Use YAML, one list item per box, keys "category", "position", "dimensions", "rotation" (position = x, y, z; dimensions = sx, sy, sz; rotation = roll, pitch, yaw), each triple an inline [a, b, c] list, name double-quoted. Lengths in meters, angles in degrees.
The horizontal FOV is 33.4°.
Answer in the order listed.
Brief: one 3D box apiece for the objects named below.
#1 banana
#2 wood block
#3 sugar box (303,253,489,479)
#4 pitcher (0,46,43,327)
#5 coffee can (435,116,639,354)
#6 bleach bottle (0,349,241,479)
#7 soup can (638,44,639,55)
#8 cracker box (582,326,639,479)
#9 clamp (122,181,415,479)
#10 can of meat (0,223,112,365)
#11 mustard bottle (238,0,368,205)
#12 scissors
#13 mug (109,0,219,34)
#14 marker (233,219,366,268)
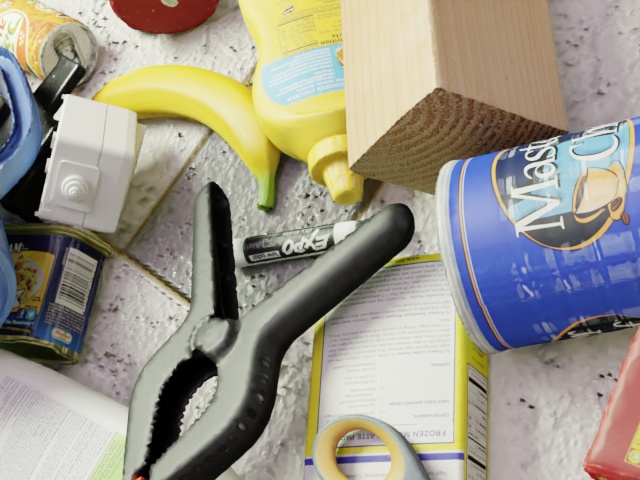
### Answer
- category: "banana"
  position: [-0.090, -0.088, 0.744]
  dimensions: [0.198, 0.037, 0.069]
  rotation: [29, 84, 37]
- category: "wood block"
  position: [0.070, -0.138, 0.625]
  dimensions: [0.090, 0.090, 0.206]
  rotation: [-41, 43, 50]
- category: "sugar box"
  position: [0.042, 0.097, 0.570]
  dimensions: [0.093, 0.048, 0.176]
  rotation: [-8, 66, 27]
- category: "pitcher"
  position: [-0.268, -0.039, 0.703]
  dimensions: [0.149, 0.144, 0.243]
  rotation: [-57, 43, 23]
- category: "coffee can"
  position: [0.140, -0.005, 0.527]
  dimensions: [0.140, 0.102, 0.103]
  rotation: [-13, 60, 24]
- category: "bleach bottle"
  position: [-0.129, 0.150, 0.632]
  dimensions: [0.251, 0.068, 0.102]
  rotation: [20, 79, 33]
- category: "soup can"
  position: [0.226, -0.110, 0.552]
  dimensions: [0.102, 0.068, 0.068]
  rotation: [-40, 53, 7]
- category: "cracker box"
  position: [0.189, 0.049, 0.400]
  dimensions: [0.072, 0.213, 0.164]
  rotation: [15, 74, 38]
- category: "clamp"
  position: [-0.056, 0.054, 0.598]
  dimensions: [0.165, 0.036, 0.210]
  rotation: [17, 70, 46]
- category: "can of meat"
  position: [-0.202, 0.037, 0.734]
  dimensions: [0.102, 0.057, 0.084]
  rotation: [0, 68, 30]
- category: "mustard bottle"
  position: [0.003, -0.106, 0.684]
  dimensions: [0.096, 0.058, 0.191]
  rotation: [-12, 59, 4]
- category: "scissors"
  position: [0.069, 0.125, 0.502]
  dimensions: [0.202, 0.016, 0.096]
  rotation: [-9, 64, 26]
- category: "mug"
  position: [-0.123, -0.203, 0.799]
  dimensions: [0.117, 0.093, 0.081]
  rotation: [-38, 51, 48]
- category: "marker"
  position: [-0.004, 0.001, 0.661]
  dimensions: [0.121, 0.020, 0.020]
  rotation: [-9, 62, 26]
